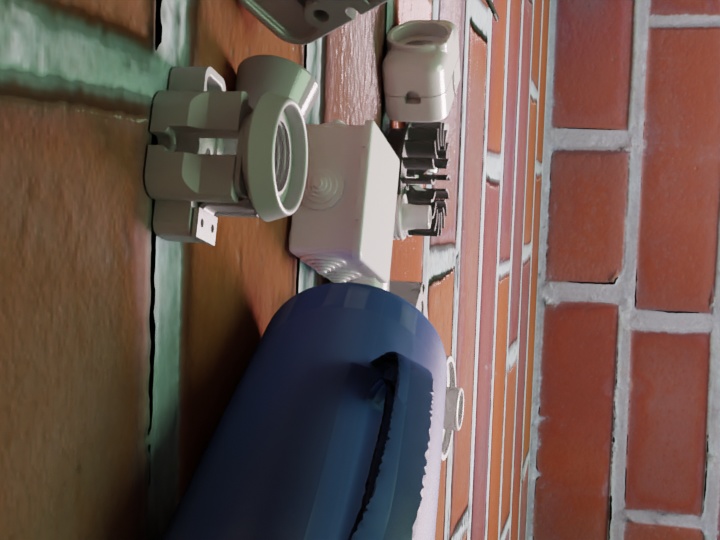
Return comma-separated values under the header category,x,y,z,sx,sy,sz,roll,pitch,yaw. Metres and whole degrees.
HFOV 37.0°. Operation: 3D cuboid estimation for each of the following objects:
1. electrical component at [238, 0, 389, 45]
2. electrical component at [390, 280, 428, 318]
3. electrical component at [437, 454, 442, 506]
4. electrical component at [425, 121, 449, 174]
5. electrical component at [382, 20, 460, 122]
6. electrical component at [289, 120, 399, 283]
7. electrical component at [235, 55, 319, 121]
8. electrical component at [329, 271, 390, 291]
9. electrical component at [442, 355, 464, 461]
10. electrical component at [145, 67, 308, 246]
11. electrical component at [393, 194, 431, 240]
category,x,y,z,sx,sy,sz,roll,pitch,yaw
electrical component,-0.013,-0.167,0.554,0.054,0.095,0.059,37,50,-34
electrical component,0.019,0.069,0.819,0.078,0.057,0.113,-71,159,-50
electrical component,0.017,0.147,0.773,0.076,0.083,0.047,43,52,-72
electrical component,0.059,-0.114,0.989,0.040,0.040,0.046,-5,103,-76
electrical component,0.053,-0.174,0.917,0.095,0.054,0.059,-69,158,-52
electrical component,-0.009,-0.043,0.700,0.100,0.048,0.099,40,54,-73
electrical component,-0.050,-0.071,0.549,0.044,0.044,0.065,67,34,-61
electrical component,0.000,0.000,0.760,0.043,0.043,0.062,20,72,-76
electrical component,0.066,0.129,1.017,0.108,0.060,0.108,3,90,-76
electrical component,-0.058,-0.051,0.483,0.058,0.057,0.078,36,58,-74
electrical component,0.021,-0.039,0.795,0.048,0.062,0.048,1,90,-79
